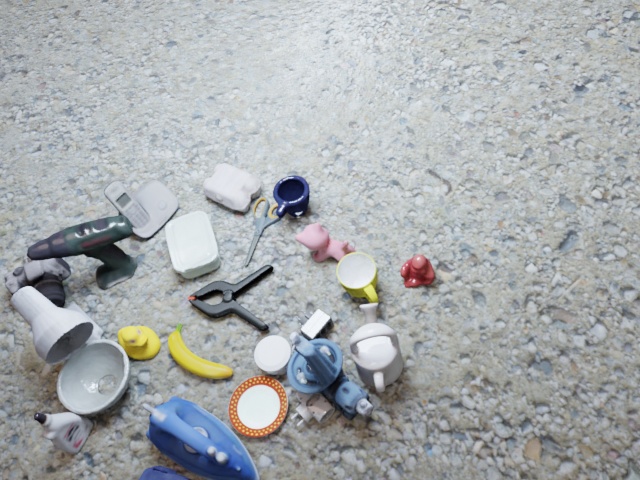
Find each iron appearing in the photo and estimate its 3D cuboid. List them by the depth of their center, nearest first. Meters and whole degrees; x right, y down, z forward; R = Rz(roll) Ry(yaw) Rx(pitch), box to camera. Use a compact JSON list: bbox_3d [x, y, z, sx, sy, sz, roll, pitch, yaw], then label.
[{"bbox_3d":[-0.239,0.400,1.134,0.257,0.142,0.119,23,66,23],"label":"iron"}]

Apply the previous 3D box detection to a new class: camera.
[{"bbox_3d":[-0.699,0.114,1.424,0.143,0.101,0.136,-28,58,-6],"label":"camera"}]

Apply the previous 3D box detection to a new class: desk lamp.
[{"bbox_3d":[-0.585,0.197,1.284,0.202,0.214,0.118,33,71,27],"label":"desk lamp"}]

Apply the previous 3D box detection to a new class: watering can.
[{"bbox_3d":[0.107,0.211,1.148,0.101,0.194,0.172,-28,58,-6],"label":"watering can"}]

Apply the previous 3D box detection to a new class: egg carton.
[{"bbox_3d":[-0.232,-0.137,1.501,0.150,0.069,0.107,23,66,23],"label":"egg carton"}]

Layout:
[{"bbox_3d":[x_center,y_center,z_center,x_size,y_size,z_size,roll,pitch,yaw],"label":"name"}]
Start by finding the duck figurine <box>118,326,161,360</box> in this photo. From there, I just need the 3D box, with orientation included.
[{"bbox_3d":[-0.425,0.224,1.311,0.104,0.086,0.077,18,64,21],"label":"duck figurine"}]

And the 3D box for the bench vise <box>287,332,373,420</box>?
[{"bbox_3d":[0.019,0.254,1.125,0.206,0.220,0.121,17,64,20],"label":"bench vise"}]

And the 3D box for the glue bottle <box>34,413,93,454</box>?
[{"bbox_3d":[-0.538,0.387,1.183,0.037,0.173,0.078,11,62,18],"label":"glue bottle"}]

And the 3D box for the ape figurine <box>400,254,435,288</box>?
[{"bbox_3d":[0.220,0.063,1.276,0.077,0.092,0.076,29,69,25],"label":"ape figurine"}]

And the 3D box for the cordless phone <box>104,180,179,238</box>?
[{"bbox_3d":[-0.457,-0.106,1.458,0.094,0.185,0.148,29,69,25],"label":"cordless phone"}]

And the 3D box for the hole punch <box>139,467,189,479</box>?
[{"bbox_3d":[-0.315,0.499,1.120,0.108,0.091,0.101,7,61,15],"label":"hole punch"}]

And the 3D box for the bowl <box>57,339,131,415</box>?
[{"bbox_3d":[-0.490,0.312,1.278,0.167,0.075,0.167,-5,58,8],"label":"bowl"}]

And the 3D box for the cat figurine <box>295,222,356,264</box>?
[{"bbox_3d":[0.012,0.005,1.337,0.127,0.118,0.067,15,63,19],"label":"cat figurine"}]

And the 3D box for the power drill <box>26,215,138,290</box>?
[{"bbox_3d":[-0.543,0.032,1.378,0.229,0.209,0.075,-27,58,-5],"label":"power drill"}]

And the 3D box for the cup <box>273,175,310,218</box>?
[{"bbox_3d":[-0.069,-0.089,1.424,0.091,0.095,0.118,17,64,21],"label":"cup"}]
